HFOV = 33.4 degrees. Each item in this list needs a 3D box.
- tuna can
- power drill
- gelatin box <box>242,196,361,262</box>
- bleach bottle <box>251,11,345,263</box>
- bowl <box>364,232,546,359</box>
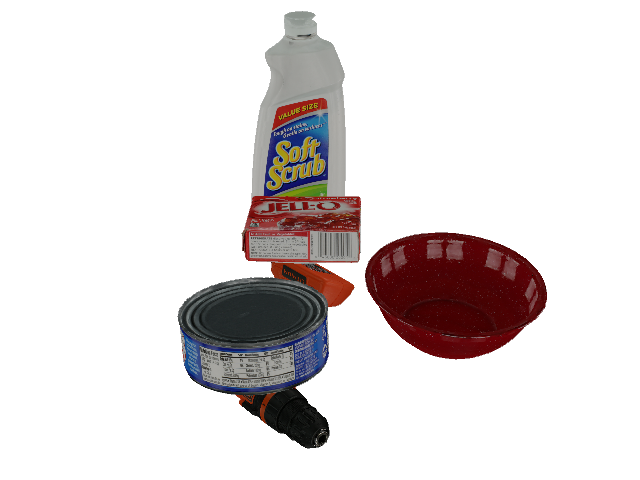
[{"bbox_3d":[-0.037,0.054,0.612,0.086,0.034,0.086,-3,22,1],"label":"tuna can"},{"bbox_3d":[-0.031,0.121,1.210,0.057,0.188,0.185,14,11,-46],"label":"power drill"},{"bbox_3d":[-0.013,-0.010,0.830,0.089,0.030,0.073,1,23,3],"label":"gelatin box"},{"bbox_3d":[-0.026,-0.101,1.062,0.102,0.251,0.068,2,27,6],"label":"bleach bottle"},{"bbox_3d":[0.118,0.057,0.960,0.162,0.055,0.162,2,33,-2],"label":"bowl"}]
